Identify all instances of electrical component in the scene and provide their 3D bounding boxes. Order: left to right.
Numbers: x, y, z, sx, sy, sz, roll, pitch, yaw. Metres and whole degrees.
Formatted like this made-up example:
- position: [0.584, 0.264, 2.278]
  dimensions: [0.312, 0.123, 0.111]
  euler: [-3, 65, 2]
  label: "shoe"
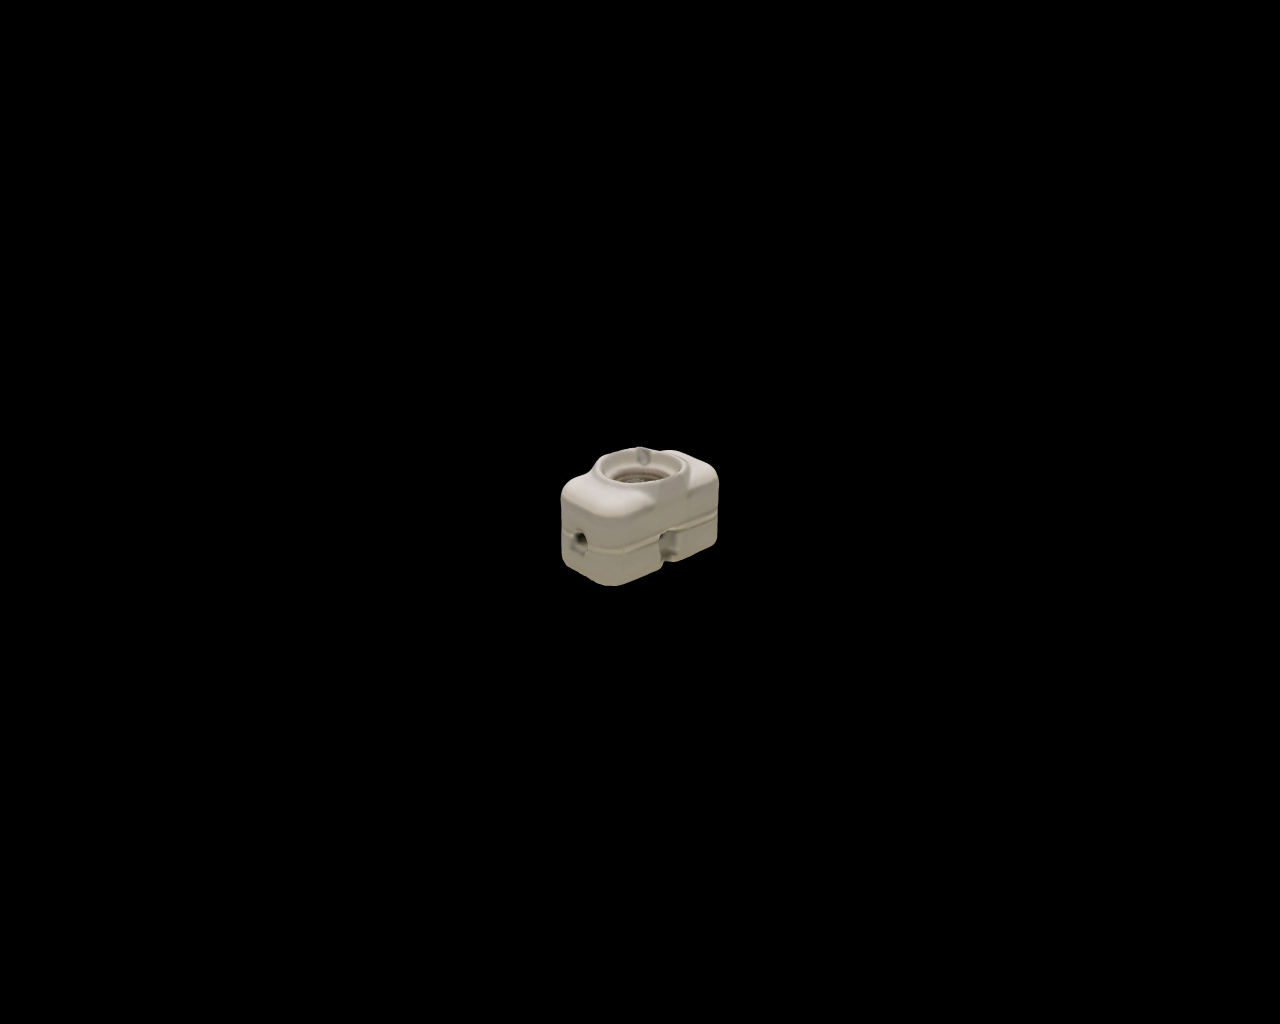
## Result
- position: [0.001, -0.003, 0.650]
  dimensions: [0.095, 0.059, 0.054]
  euler: [-20, 32, -36]
  label: "electrical component"
